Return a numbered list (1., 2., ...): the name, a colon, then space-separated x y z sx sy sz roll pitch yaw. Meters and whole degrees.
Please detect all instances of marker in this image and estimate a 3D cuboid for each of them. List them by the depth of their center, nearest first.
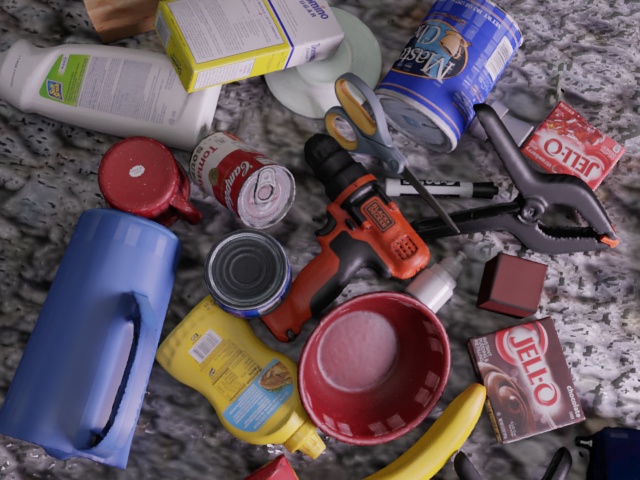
1. marker: 0.130 -0.054 1.138 0.121 0.020 0.020 2 80 -1

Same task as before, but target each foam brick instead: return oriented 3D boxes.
1. foam brick: 0.195 0.048 1.092 0.051 0.078 0.053 15 82 1

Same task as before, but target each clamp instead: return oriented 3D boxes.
1. clamp: 0.188 0.288 1.070 0.120 0.039 0.171 6 80 2
2. clamp: 0.214 -0.046 1.096 0.210 0.036 0.165 15 123 -4

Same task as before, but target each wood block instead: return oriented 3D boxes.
1. wood block: -0.152 -0.292 1.140 0.206 0.090 0.091 -17 81 -3

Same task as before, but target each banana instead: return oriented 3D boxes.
1. banana: 0.093 0.220 1.069 0.197 0.069 0.037 -34 50 -11

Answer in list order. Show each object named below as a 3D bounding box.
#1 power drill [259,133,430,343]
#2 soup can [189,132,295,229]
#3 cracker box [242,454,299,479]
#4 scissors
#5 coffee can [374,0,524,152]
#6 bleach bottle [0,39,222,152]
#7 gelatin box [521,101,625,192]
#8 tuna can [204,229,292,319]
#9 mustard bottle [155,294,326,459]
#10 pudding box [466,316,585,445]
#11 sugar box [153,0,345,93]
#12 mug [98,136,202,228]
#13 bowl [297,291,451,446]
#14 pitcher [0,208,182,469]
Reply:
1. power drill: -0.007 0.001 1.107 0.187 0.057 0.184 -37 75 -6
2. soup can: -0.081 -0.063 1.086 0.068 0.068 0.102 -46 44 -8
3. cracker box: -0.046 0.343 1.040 0.164 0.072 0.214 -32 83 -6
4. scissors: 0.067 -0.080 1.114 0.016 0.096 0.202 -30 90 -34
5. coffee can: 0.133 -0.178 1.118 0.103 0.103 0.140 33 81 4
6. bleach bottle: -0.237 -0.168 1.131 0.251 0.068 0.102 14 80 4
7. gelatin box: 0.268 -0.093 1.141 0.089 0.030 0.073 38 82 6
8. tuna can: -0.071 0.033 1.054 0.086 0.034 0.086 -1 73 4
9. mustard bottle: -0.069 0.148 1.079 0.191 0.058 0.096 44 90 6
10. pudding box: 0.209 0.143 1.095 0.090 0.039 0.113 -16 81 -4
11. sugar box: -0.073 -0.217 1.103 0.176 0.048 0.093 -17 70 -26
12. mug: -0.173 -0.052 1.101 0.117 0.081 0.093 36 81 5
13. bowl: 0.047 0.121 1.070 0.162 0.055 0.162 -4 106 -16
14. pitcher: -0.213 0.096 1.045 0.149 0.145 0.243 14 76 9
